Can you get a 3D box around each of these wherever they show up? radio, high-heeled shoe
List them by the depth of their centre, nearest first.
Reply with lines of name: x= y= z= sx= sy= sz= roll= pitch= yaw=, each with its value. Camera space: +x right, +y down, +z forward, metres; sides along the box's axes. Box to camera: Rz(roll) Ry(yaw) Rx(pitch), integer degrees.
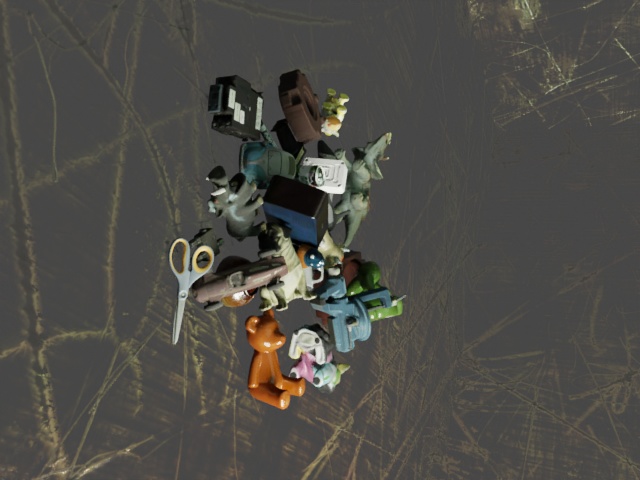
radio: x=-0.053 y=-0.057 z=1.218 sx=0.229 sy=0.131 sz=0.073 roll=90 pitch=22 yaw=-70
high-heeled shoe: x=-0.005 y=-0.142 z=1.479 sx=0.145 sy=0.086 sz=0.248 roll=-21 pitch=90 yaw=-23

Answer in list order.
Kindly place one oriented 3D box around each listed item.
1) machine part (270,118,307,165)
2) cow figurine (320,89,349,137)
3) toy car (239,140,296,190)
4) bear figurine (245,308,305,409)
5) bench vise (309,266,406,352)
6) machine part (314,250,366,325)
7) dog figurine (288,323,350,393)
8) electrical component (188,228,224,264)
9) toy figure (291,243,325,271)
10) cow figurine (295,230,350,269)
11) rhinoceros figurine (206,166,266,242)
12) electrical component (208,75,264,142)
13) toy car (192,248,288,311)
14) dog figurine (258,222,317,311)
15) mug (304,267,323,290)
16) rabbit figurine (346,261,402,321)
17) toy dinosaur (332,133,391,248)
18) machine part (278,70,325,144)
machine part: x=-0.074 y=-0.244 z=1.347 sx=0.084 sy=0.039 sz=0.138 roll=-63 pitch=145 yaw=-25
cow figurine: x=0.028 y=-0.330 z=1.465 sx=0.167 sy=0.068 sz=0.098 roll=-79 pitch=-172 yaw=-45
toy car: x=-0.108 y=-0.164 z=1.222 sx=0.161 sy=0.103 sz=0.109 roll=5 pitch=88 yaw=-59
bear figurine: x=-0.106 y=0.263 z=1.226 sx=0.120 sy=0.132 sz=0.195 roll=-8 pitch=104 yaw=-65
bench vise: x=0.094 y=0.164 z=1.391 sx=0.240 sy=0.129 sz=0.223 roll=-11 pitch=84 yaw=-28
machine part: x=0.061 y=0.138 z=1.564 sx=0.201 sy=0.087 sz=0.201 roll=-21 pitch=108 yaw=-60
dog figurine: x=0.006 y=0.322 z=1.459 sx=0.219 sy=0.109 sz=0.191 roll=19 pitch=72 yaw=-65
electrical component: x=-0.230 y=0.007 z=1.090 sx=0.094 sy=0.021 sz=0.063 roll=-42 pitch=127 yaw=-52
toy figure: x=-0.052 y=0.037 z=1.278 sx=0.064 sy=0.155 sz=0.058 roll=29 pitch=68 yaw=-57
cow figurine: x=-0.003 y=-0.004 z=1.396 sx=0.085 sy=0.127 sz=0.194 roll=-50 pitch=131 yaw=-45
rhinoceros figurine: x=-0.176 y=-0.077 z=1.109 sx=0.190 sy=0.112 sz=0.073 roll=78 pitch=-9 yaw=-51
electrical component: x=-0.179 y=-0.278 z=1.132 sx=0.134 sy=0.058 sz=0.115 roll=16 pitch=76 yaw=-60
toy car: x=-0.159 y=0.078 z=1.093 sx=0.202 sy=0.053 sz=0.089 roll=-15 pitch=92 yaw=-20
dog figurine: x=-0.102 y=0.055 z=1.235 sx=0.121 sy=0.172 sz=0.190 roll=-19 pitch=93 yaw=-37
mug: x=-0.046 y=0.068 z=1.349 sx=0.080 sy=0.110 sz=0.107 roll=40 pitch=47 yaw=-64
rabbit figurine: x=0.139 y=0.144 z=1.537 sx=0.159 sy=0.121 sz=0.170 roll=7 pitch=68 yaw=-54
toy dinosaur: x=0.111 y=-0.137 z=1.619 sx=0.192 sy=0.131 sz=0.404 roll=25 pitch=76 yaw=-59
machine part: x=-0.045 y=-0.328 z=1.323 sx=0.179 sy=0.056 sz=0.179 roll=-16 pitch=90 yaw=-73
